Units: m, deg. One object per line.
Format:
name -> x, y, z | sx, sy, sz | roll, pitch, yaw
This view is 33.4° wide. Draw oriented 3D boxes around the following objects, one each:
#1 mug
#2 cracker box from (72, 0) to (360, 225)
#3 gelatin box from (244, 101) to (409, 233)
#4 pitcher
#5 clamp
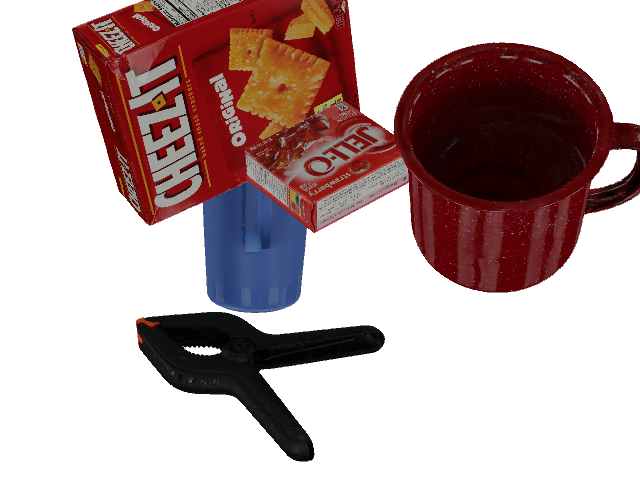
mug -> 0.094, -0.030, 0.489 | 0.117, 0.093, 0.081 | -6, -33, 3
cracker box -> -0.075, -0.129, 0.875 | 0.213, 0.164, 0.072 | -27, 44, -20
gelatin box -> 0.006, -0.051, 0.701 | 0.089, 0.030, 0.073 | -29, 49, -27
pitcher -> -0.072, -0.045, 1.184 | 0.145, 0.243, 0.148 | 15, 20, 39
clamp -> -0.058, 0.099, 0.907 | 0.210, 0.036, 0.164 | 18, 36, 25
